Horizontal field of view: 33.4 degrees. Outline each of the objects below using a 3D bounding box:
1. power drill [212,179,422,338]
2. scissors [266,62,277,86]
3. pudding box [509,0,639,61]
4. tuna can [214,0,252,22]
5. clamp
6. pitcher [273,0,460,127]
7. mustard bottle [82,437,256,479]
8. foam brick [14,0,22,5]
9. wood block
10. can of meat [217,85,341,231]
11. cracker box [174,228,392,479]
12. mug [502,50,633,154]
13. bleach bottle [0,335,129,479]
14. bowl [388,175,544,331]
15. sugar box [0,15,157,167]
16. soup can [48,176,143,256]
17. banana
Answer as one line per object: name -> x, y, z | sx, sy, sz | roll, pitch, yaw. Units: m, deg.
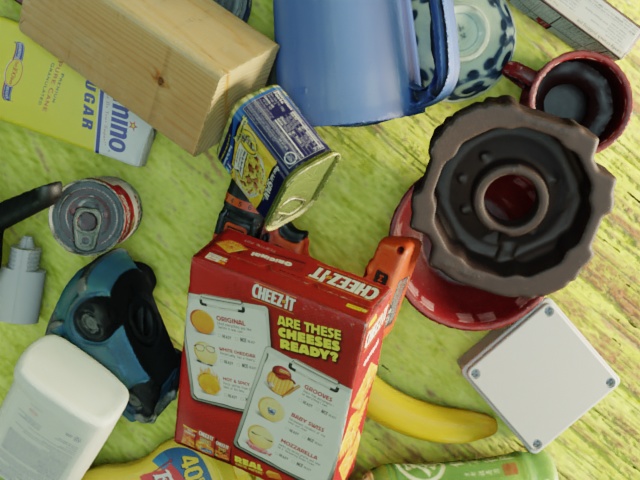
power drill -> -0.006, 0.001, 0.975 | 0.188, 0.057, 0.184 | 23, 107, 19
scissors -> -0.004, -0.221, 1.002 | 0.096, 0.016, 0.202 | 3, 96, 0
pudding box -> 0.229, -0.206, 0.966 | 0.113, 0.090, 0.039 | 34, 95, -2
tuna can -> -0.107, -0.224, 0.993 | 0.086, 0.034, 0.086 | 0, 96, 1
clamp -> -0.308, -0.019, 0.968 | 0.165, 0.036, 0.210 | 38, 120, 27
pitcher -> 0.027, -0.220, 0.929 | 0.149, 0.145, 0.243 | -7, 101, -10
mustard bottle -> -0.138, 0.240, 1.025 | 0.191, 0.058, 0.096 | -20, 84, 1
foam brick -> -0.257, -0.251, 0.982 | 0.051, 0.053, 0.078 | 31, 93, -3
wood block -> -0.152, -0.176, 0.929 | 0.206, 0.090, 0.091 | 36, 132, 13
can of meat -> -0.039, -0.070, 0.902 | 0.057, 0.102, 0.084 | -30, 75, -29
cracker box -> -0.037, 0.114, 0.949 | 0.164, 0.072, 0.214 | 20, 123, 16
mug -> 0.219, -0.130, 0.977 | 0.117, 0.081, 0.093 | 27, 95, -3
bleach bottle -> -0.269, 0.202, 0.979 | 0.102, 0.068, 0.251 | 36, 124, -1
bowl -> 0.143, 0.002, 1.003 | 0.162, 0.055, 0.162 | 0, 95, 0
sugar box -> -0.235, -0.139, 0.996 | 0.176, 0.048, 0.093 | 18, 96, 0
soup can -> -0.203, -0.024, 0.979 | 0.068, 0.102, 0.068 | 0, 95, 0
banana -> 0.076, 0.149, 1.027 | 0.198, 0.037, 0.069 | 36, 96, -3
